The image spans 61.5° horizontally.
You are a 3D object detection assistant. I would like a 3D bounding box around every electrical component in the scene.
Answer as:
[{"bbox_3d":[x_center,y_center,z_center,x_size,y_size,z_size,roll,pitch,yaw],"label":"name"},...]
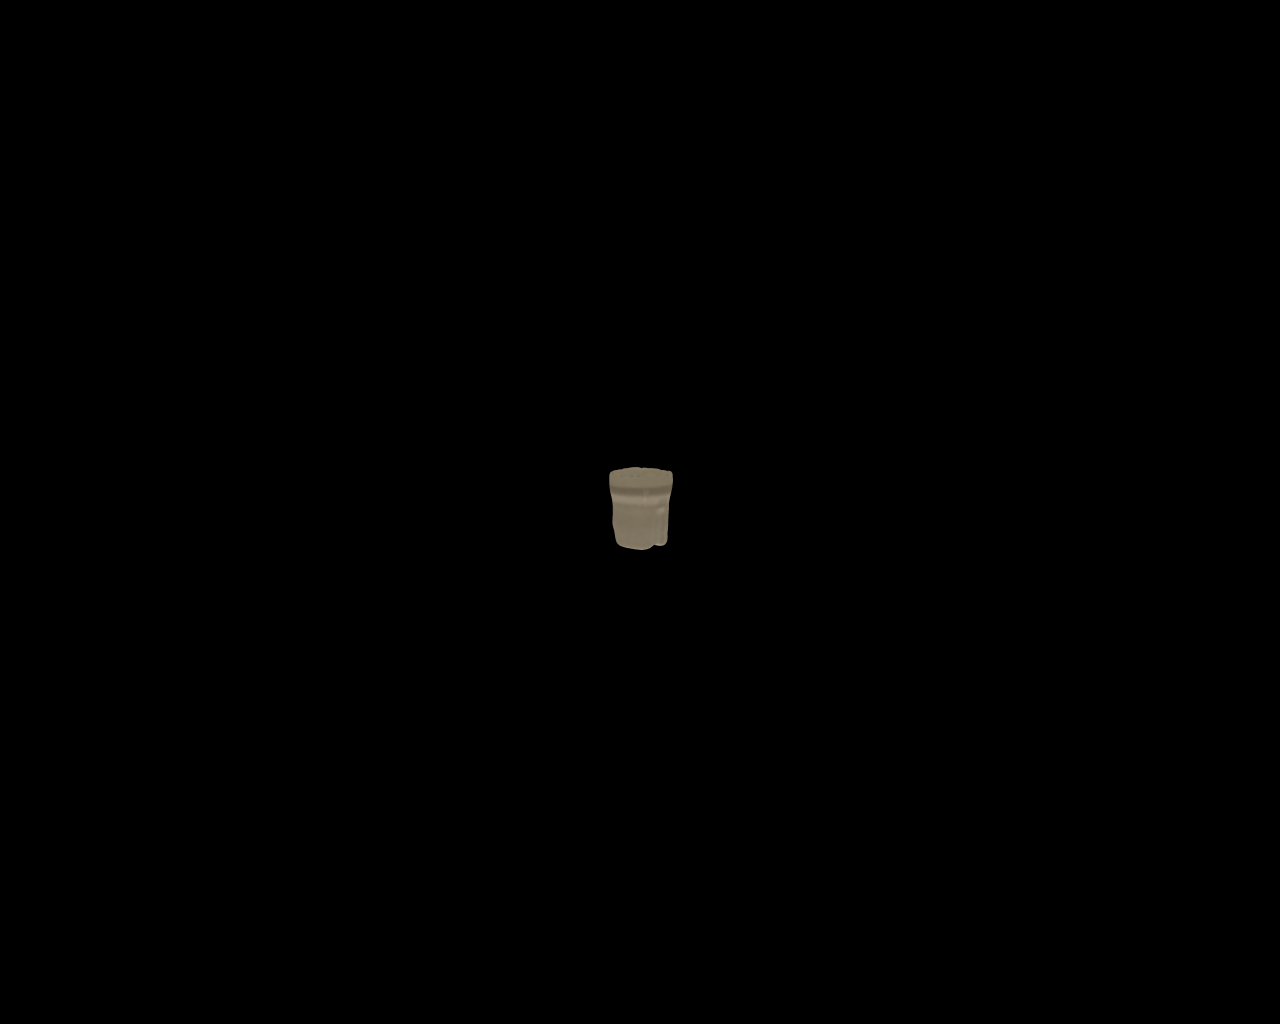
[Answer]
[{"bbox_3d":[0.001,-0.003,0.650,0.040,0.046,0.040,0,9,0],"label":"electrical component"}]
